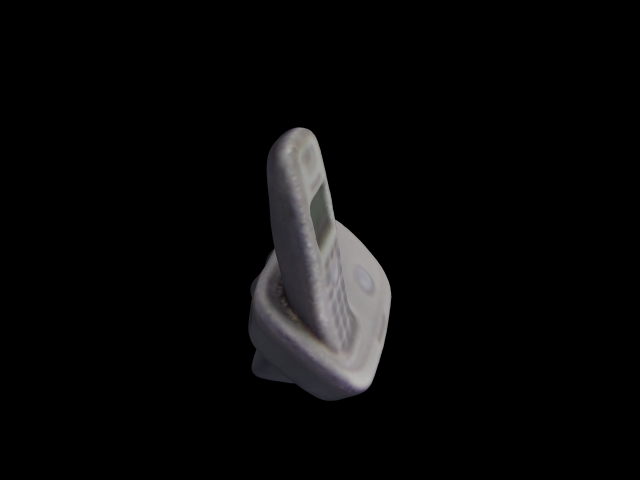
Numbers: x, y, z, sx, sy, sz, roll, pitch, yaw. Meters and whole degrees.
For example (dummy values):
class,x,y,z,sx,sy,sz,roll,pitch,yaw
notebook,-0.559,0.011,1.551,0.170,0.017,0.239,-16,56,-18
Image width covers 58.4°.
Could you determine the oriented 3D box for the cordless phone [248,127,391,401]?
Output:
class,x,y,z,sx,sy,sz,roll,pitch,yaw
cordless phone,0.004,0.001,0.400,0.094,0.185,0.147,6,32,10
